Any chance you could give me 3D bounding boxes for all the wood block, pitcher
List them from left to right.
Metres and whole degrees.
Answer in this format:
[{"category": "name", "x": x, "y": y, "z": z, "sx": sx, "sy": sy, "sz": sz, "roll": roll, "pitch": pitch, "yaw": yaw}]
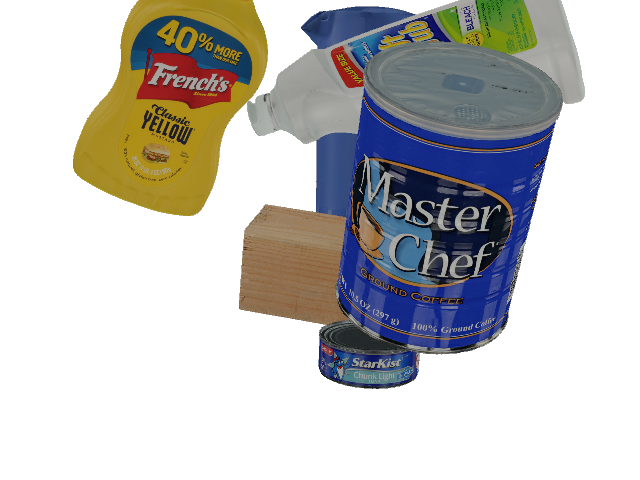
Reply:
[{"category": "wood block", "x": 0.029, "y": 0.033, "z": 1.093, "sx": 0.206, "sy": 0.091, "sz": 0.090, "roll": 10, "pitch": 22, "yaw": 9}, {"category": "pitcher", "x": 0.066, "y": -0.128, "z": 1.154, "sx": 0.149, "sy": 0.243, "sz": 0.144, "roll": 9, "pitch": 13, "yaw": 29}]

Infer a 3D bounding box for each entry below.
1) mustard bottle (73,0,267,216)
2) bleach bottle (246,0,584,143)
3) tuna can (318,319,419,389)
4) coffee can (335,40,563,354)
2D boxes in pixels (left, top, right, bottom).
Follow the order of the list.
[{"category": "mustard bottle", "x": -0.089, "y": -0.113, "z": 0.709, "sx": 0.096, "sy": 0.192, "sz": 0.058, "roll": 21, "pitch": 24, "yaw": -16}, {"category": "bleach bottle", "x": 0.066, "y": -0.122, "z": 0.818, "sx": 0.251, "sy": 0.102, "sz": 0.068, "roll": -15, "pitch": -36, "yaw": 12}, {"category": "tuna can", "x": 0.041, "y": 0.094, "z": 0.895, "sx": 0.086, "sy": 0.034, "sz": 0.086, "roll": 2, "pitch": 13, "yaw": -1}, {"category": "coffee can", "x": 0.066, "y": -0.024, "z": 0.584, "sx": 0.102, "sy": 0.140, "sz": 0.103, "roll": 5, "pitch": 33, "yaw": -3}]
